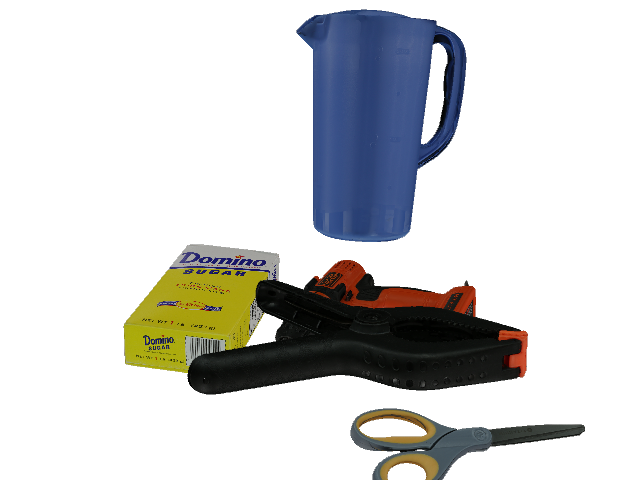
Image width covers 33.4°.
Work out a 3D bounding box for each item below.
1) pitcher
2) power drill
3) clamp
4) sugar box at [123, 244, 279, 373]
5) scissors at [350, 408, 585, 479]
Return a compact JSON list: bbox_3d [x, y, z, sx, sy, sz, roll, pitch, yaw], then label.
[{"bbox_3d":[0.062,-0.125,1.158,0.149,0.243,0.144,9,12,28],"label":"pitcher"},{"bbox_3d":[0.062,0.083,1.149,0.188,0.057,0.184,10,29,22],"label":"power drill"},{"bbox_3d":[0.030,0.064,0.714,0.210,0.036,0.164,1,18,6],"label":"clamp"},{"bbox_3d":[-0.100,0.056,0.944,0.093,0.048,0.176,6,25,9],"label":"sugar box"},{"bbox_3d":[0.124,0.178,0.879,0.201,0.016,0.096,7,42,-1],"label":"scissors"}]
